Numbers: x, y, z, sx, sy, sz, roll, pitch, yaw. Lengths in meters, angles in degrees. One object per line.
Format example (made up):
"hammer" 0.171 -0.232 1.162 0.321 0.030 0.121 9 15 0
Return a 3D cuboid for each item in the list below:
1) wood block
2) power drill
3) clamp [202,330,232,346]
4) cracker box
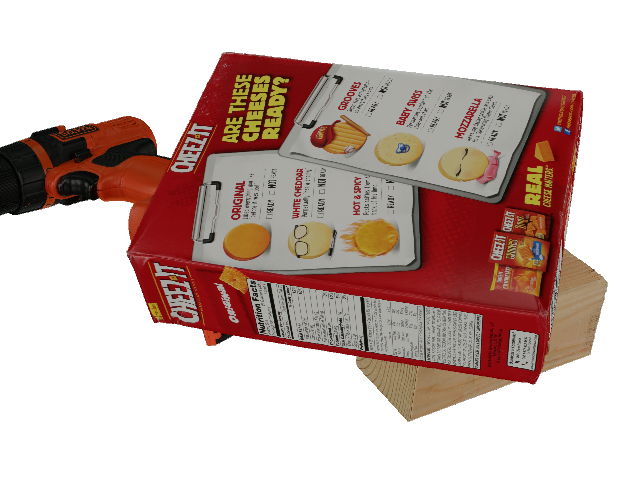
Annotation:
"wood block" 0.145 0.074 0.965 0.205 0.090 0.091 -15 37 -26
"power drill" -0.151 -0.034 0.743 0.188 0.057 0.184 22 34 37
"clamp" -0.086 0.059 1.253 0.120 0.039 0.171 -5 37 18
"cracker box" 0.026 -0.018 0.586 0.214 0.164 0.072 8 -40 14
